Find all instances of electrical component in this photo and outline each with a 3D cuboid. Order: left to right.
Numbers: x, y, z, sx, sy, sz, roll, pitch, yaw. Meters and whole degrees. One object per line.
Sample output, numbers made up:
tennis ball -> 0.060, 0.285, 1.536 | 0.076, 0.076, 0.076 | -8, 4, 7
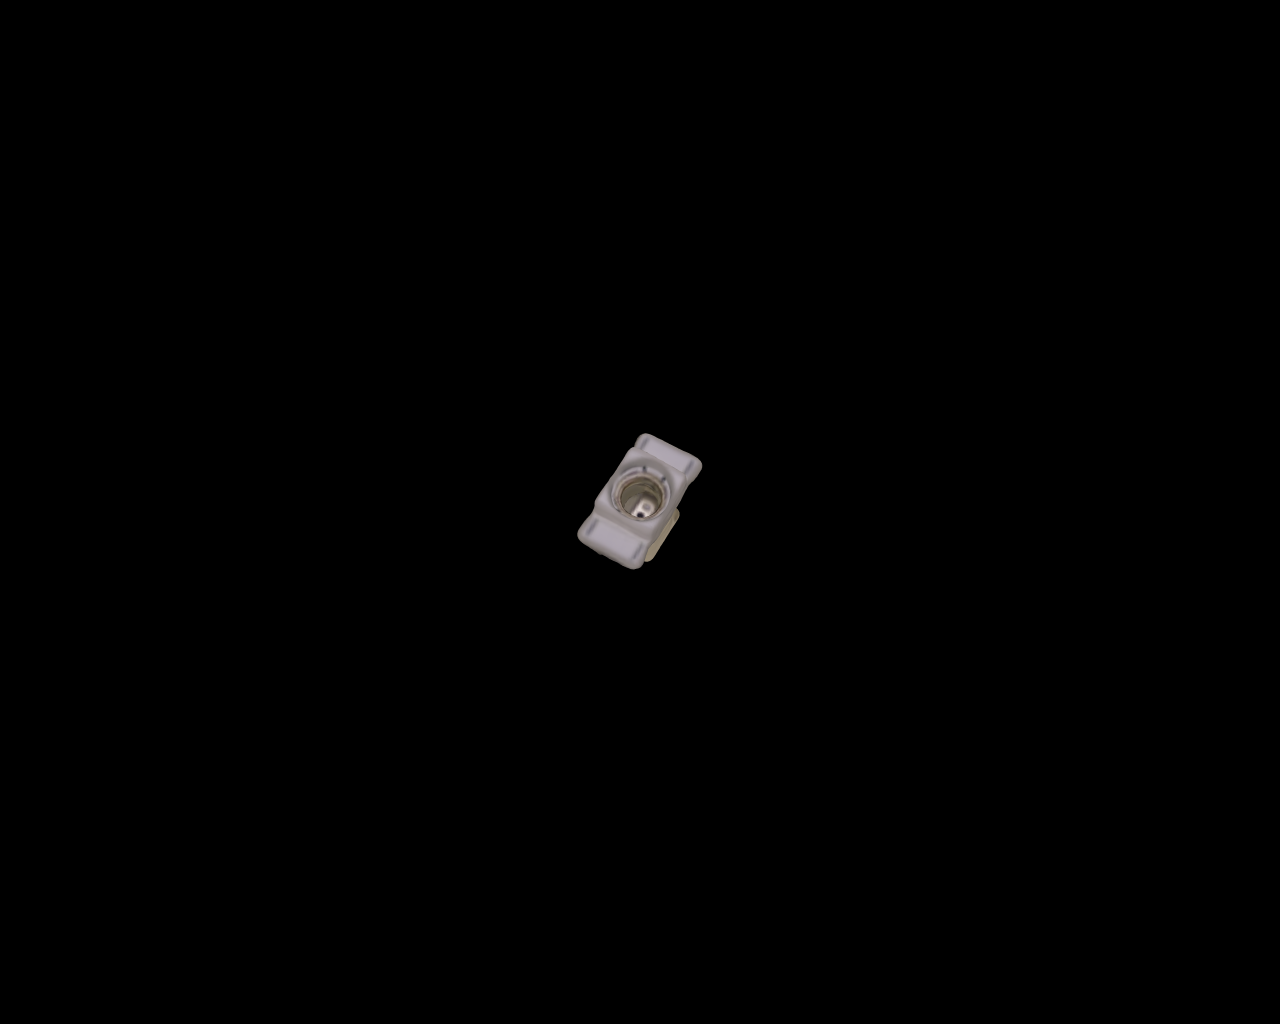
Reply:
electrical component -> 0.001, -0.003, 0.650 | 0.042, 0.081, 0.063 | 30, -19, 12
